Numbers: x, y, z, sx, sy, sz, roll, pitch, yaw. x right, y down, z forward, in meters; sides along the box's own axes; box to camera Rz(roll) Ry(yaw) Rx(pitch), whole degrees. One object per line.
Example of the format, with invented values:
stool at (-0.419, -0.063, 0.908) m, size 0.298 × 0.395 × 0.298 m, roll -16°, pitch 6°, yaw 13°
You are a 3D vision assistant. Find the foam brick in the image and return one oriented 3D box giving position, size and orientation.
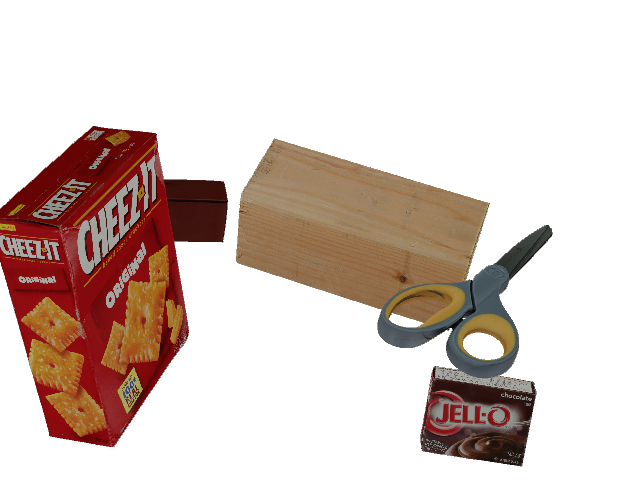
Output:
foam brick at (-0.142, -0.033, 1.161) m, size 0.078 × 0.051 × 0.053 m, roll 2°, pitch 27°, yaw -8°

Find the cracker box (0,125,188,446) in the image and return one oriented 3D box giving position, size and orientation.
cracker box at (-0.180, 0.036, 0.890) m, size 0.072 × 0.214 × 0.164 m, roll 6°, pitch 33°, yaw 17°

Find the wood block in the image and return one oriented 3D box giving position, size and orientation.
wood block at (0.036, -0.006, 0.970) m, size 0.206 × 0.091 × 0.090 m, roll 18°, pitch 46°, yaw 9°

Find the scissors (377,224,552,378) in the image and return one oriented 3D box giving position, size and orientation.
scissors at (0.125, 0.038, 0.708) m, size 0.201 × 0.016 × 0.096 m, roll -19°, pitch 43°, yaw -37°

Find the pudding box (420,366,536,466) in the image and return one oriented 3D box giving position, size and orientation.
pudding box at (0.170, 0.190, 1.156) m, size 0.113 × 0.090 × 0.039 m, roll 7°, pitch 21°, yaw 3°
